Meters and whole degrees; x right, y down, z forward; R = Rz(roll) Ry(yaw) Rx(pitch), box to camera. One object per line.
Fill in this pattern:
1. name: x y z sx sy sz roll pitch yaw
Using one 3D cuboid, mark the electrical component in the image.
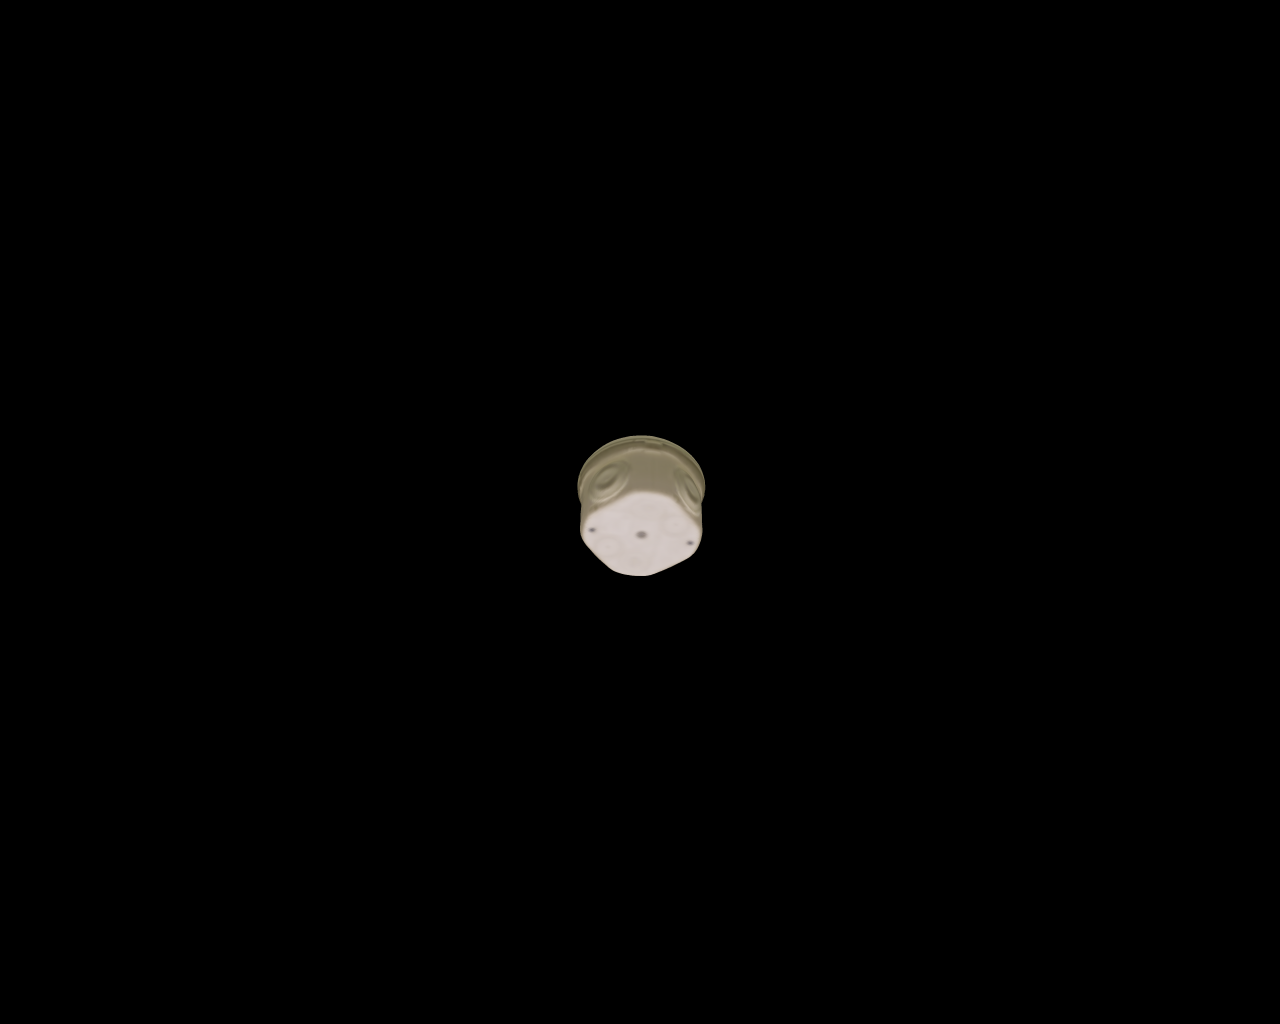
1. electrical component: 0.001 -0.003 0.650 0.080 0.080 0.051 0 42 0
